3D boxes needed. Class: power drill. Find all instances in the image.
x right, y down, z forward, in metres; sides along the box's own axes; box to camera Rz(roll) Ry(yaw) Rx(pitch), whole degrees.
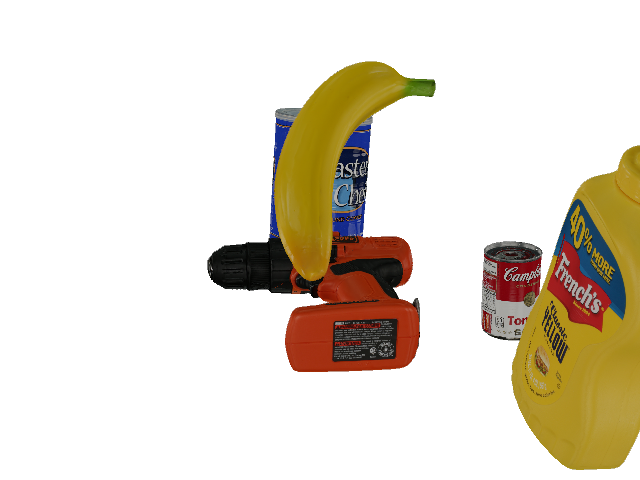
[{"bbox_3d":[-0.001,0.044,0.896,0.184,0.057,0.188,-4,22,-6],"label":"power drill"}]

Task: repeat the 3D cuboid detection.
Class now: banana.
[{"bbox_3d":[0.011,-0.060,0.690,0.070,0.197,0.037,22,-36,14],"label":"banana"}]

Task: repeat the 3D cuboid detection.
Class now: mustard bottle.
[{"bbox_3d":[0.154,0.024,0.554,0.058,0.192,0.096,2,38,-12],"label":"mustard bottle"}]

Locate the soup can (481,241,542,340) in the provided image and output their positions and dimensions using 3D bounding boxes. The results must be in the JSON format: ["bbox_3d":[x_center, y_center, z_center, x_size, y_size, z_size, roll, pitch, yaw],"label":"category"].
[{"bbox_3d":[0.226,0.060,1.269,0.068,0.102,0.068,-1,18,0],"label":"soup can"}]

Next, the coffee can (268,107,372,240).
[{"bbox_3d":[-0.001,-0.065,1.132,0.103,0.140,0.103,4,12,-1],"label":"coffee can"}]
